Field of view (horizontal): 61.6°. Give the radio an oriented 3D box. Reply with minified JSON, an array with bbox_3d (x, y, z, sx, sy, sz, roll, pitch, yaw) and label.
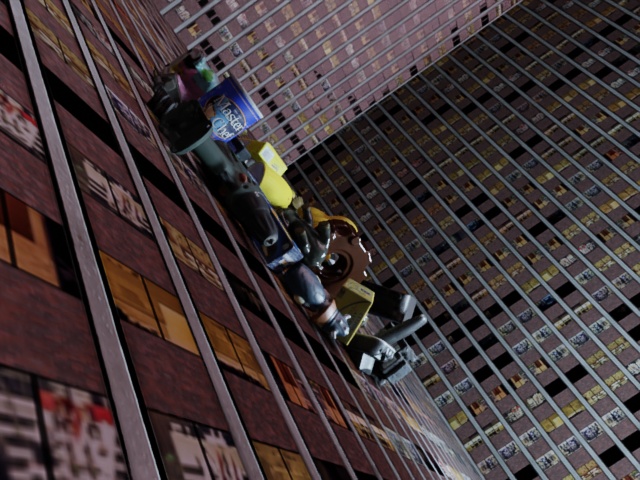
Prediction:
[{"bbox_3d":[0.111,0.137,1.306,0.230,0.073,0.131,16,-8,18],"label":"radio"}]

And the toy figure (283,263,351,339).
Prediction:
[{"bbox_3d":[-0.004,0.111,0.961,0.154,0.064,0.058,54,-12,-10],"label":"toy figure"}]

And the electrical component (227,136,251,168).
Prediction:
[{"bbox_3d":[-0.187,-0.174,1.133,0.119,0.075,0.047,59,4,18],"label":"electrical component"}]

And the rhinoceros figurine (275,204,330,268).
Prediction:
[{"bbox_3d":[-0.045,-0.009,1.046,0.191,0.073,0.111,34,-43,52],"label":"rhinoceros figurine"}]

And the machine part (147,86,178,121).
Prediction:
[{"bbox_3d":[-0.244,-0.206,0.910,0.084,0.039,0.139,61,2,11],"label":"machine part"}]

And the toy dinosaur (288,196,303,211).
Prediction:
[{"bbox_3d":[-0.045,-0.030,1.555,0.470,0.105,0.199,59,-3,-33],"label":"toy dinosaur"}]

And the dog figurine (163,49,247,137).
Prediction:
[{"bbox_3d":[-0.264,-0.320,1.261,0.219,0.108,0.192,59,-2,-35],"label":"dog figurine"}]

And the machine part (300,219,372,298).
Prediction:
[{"bbox_3d":[0.023,0.045,1.152,0.179,0.179,0.056,53,7,-35],"label":"machine part"}]

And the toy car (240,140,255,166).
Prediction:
[{"bbox_3d":[-0.176,-0.165,1.258,0.073,0.056,0.201,57,-4,19],"label":"toy car"}]

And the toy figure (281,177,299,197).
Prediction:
[{"bbox_3d":[-0.125,-0.144,1.634,0.180,0.089,0.082,56,7,-25],"label":"toy figure"}]

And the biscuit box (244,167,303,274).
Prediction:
[{"bbox_3d":[-0.109,-0.039,0.971,0.203,0.059,0.062,56,3,24],"label":"biscuit box"}]

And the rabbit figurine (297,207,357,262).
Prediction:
[{"bbox_3d":[-0.003,-0.004,1.228,0.162,0.173,0.122,58,5,-29],"label":"rabbit figurine"}]

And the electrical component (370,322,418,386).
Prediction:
[{"bbox_3d":[0.161,0.275,1.273,0.058,0.115,0.134,49,6,-29],"label":"electrical component"}]

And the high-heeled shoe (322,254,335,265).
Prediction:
[{"bbox_3d":[-0.036,0.028,1.344,0.248,0.086,0.145,-4,75,-64],"label":"high-heeled shoe"}]

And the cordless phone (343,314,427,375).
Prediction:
[{"bbox_3d":[0.151,0.210,1.177,0.089,0.184,0.146,62,5,26],"label":"cordless phone"}]

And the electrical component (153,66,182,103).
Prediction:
[{"bbox_3d":[-0.297,-0.297,1.045,0.102,0.045,0.078,-115,-161,-58],"label":"electrical component"}]

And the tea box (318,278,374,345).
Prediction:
[{"bbox_3d":[0.056,0.137,1.072,0.068,0.098,0.169,30,6,5],"label":"tea box"}]

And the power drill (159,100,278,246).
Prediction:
[{"bbox_3d":[-0.156,-0.113,0.863,0.232,0.086,0.207,56,6,37],"label":"power drill"}]

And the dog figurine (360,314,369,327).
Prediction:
[{"bbox_3d":[0.111,0.211,1.582,0.172,0.121,0.191,50,20,-33],"label":"dog figurine"}]
